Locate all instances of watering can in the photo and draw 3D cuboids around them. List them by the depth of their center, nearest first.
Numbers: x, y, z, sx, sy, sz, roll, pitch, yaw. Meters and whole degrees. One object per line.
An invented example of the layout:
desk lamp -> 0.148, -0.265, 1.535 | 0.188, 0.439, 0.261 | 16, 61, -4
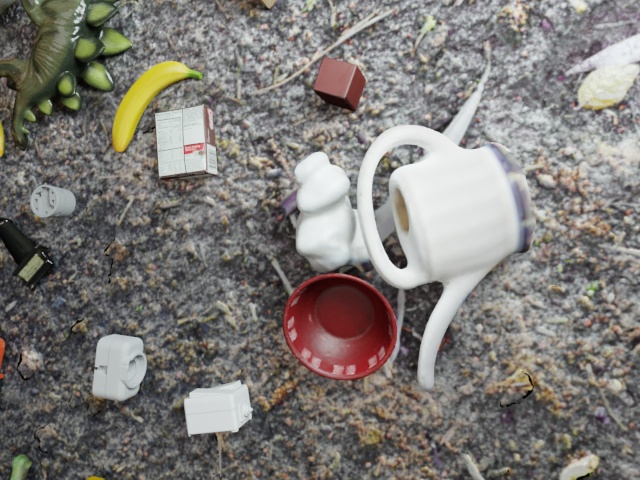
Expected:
watering can -> 0.175, 0.011, 0.681 | 0.225, 0.104, 0.346 | -16, 96, -4

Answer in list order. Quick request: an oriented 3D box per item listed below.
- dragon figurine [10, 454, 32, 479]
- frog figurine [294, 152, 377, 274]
dragon figurine -> -0.527, 0.485, 0.772 | 0.122, 0.241, 0.414 | -27, 79, 7
frog figurine -> 0.002, -0.036, 0.708 | 0.122, 0.157, 0.140 | -10, 48, 42
